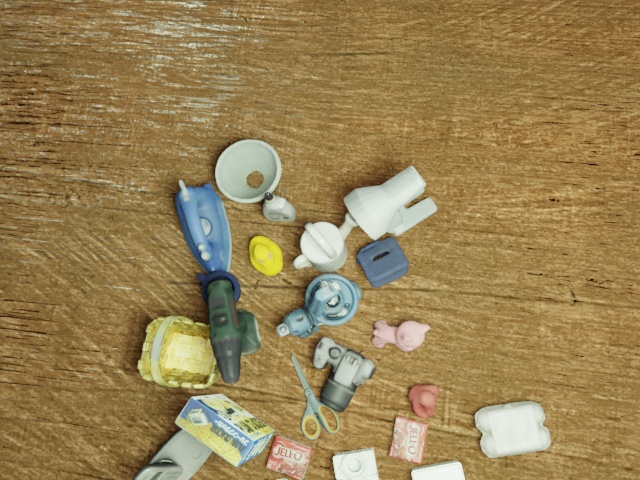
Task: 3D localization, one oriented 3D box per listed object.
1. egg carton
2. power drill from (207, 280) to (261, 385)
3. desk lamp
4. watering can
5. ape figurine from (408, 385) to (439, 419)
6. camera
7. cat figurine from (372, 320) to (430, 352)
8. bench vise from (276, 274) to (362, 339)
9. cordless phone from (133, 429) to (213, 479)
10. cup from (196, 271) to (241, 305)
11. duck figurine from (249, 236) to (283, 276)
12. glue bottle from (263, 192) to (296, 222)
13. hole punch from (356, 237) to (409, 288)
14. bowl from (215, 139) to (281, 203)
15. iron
[{"bbox_3d":[0.416,0.409,1.243,0.150,0.069,0.107,-11,76,4],"label":"egg carton"},{"bbox_3d":[-0.194,0.209,1.287,0.075,0.208,0.229,-16,76,3],"label":"power drill"},{"bbox_3d":[0.164,-0.085,1.312,0.203,0.214,0.118,-33,75,-2],"label":"desk lamp"},{"bbox_3d":[0.011,0.003,1.319,0.100,0.194,0.173,30,82,13],"label":"watering can"},{"bbox_3d":[0.233,0.352,1.265,0.078,0.092,0.076,-43,76,-4],"label":"ape figurine"},{"bbox_3d":[0.039,0.308,1.293,0.143,0.101,0.137,25,81,12],"label":"camera"},{"bbox_3d":[0.180,0.214,1.290,0.127,0.118,0.067,4,77,8],"label":"cat figurine"},{"bbox_3d":[0.001,0.158,1.271,0.121,0.220,0.207,40,84,14],"label":"bench vise"},{"bbox_3d":[-0.321,0.479,1.250,0.094,0.185,0.148,38,84,14],"label":"cordless phone"},{"bbox_3d":[-0.237,0.120,1.371,0.117,0.095,0.092,30,82,12],"label":"cup"},{"bbox_3d":[-0.137,0.033,1.385,0.077,0.086,0.104,-32,75,-1],"label":"duck figurine"},{"bbox_3d":[-0.107,-0.083,1.363,0.078,0.173,0.037,5,77,8],"label":"glue bottle"},{"bbox_3d":[0.145,0.049,1.346,0.108,0.091,0.101,-27,75,0],"label":"hole punch"},{"bbox_3d":[-0.173,-0.163,1.440,0.167,0.075,0.167,-1,77,6],"label":"bowl"},{"bbox_3d":[-0.285,-0.021,1.386,0.118,0.141,0.258,-21,75,2],"label":"iron"}]
